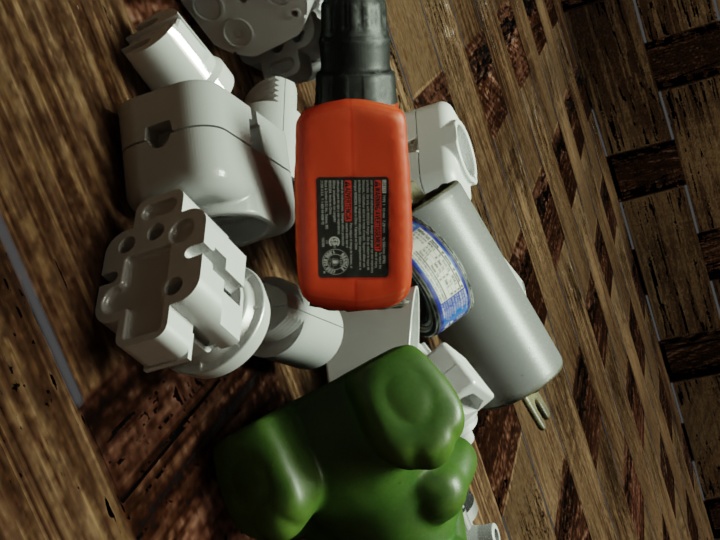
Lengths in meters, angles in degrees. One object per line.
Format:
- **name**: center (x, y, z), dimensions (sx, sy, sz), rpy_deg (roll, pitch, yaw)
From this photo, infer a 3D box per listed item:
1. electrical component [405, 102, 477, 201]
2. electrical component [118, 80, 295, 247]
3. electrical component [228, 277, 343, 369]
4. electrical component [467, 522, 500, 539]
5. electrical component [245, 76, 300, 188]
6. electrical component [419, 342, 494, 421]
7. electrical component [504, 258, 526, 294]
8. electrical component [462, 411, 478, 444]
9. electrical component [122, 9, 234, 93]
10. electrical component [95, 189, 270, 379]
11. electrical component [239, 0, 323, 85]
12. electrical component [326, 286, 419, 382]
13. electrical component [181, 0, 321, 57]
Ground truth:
- **electrical component**: center (0.066, -0.097, 0.942), dimensions (0.053, 0.059, 0.095), rpy_deg (50, 31, -51)
- **electrical component**: center (-0.073, -0.046, 0.531), dimensions (0.095, 0.054, 0.059), rpy_deg (28, 51, -65)
- **electrical component**: center (-0.045, 0.026, 0.573), dimensions (0.081, 0.043, 0.043), rpy_deg (29, 50, -64)
- **electrical component**: center (0.063, 0.185, 0.731), dimensions (0.048, 0.062, 0.048), rpy_deg (-14, 90, -71)
- **electrical component**: center (-0.053, -0.076, 0.623), dimensions (0.043, 0.043, 0.081), rpy_deg (52, 30, -49)
- **electrical component**: center (0.042, 0.077, 0.757), dimensions (0.076, 0.066, 0.047), rpy_deg (53, 7, 29)
- **electrical component**: center (0.119, 0.047, 0.991), dimensions (0.109, 0.056, 0.108), rpy_deg (41, 39, -58)
- **electrical component**: center (0.071, 0.111, 0.835), dimensions (0.043, 0.043, 0.062), rpy_deg (-78, 150, -52)
- **electrical component**: center (-0.092, -0.102, 0.542), dimensions (0.046, 0.040, 0.040), rpy_deg (53, 29, -37)
- **electrical component**: center (-0.076, 0.013, 0.477), dimensions (0.057, 0.058, 0.078), rpy_deg (49, 32, -46)
- **electrical component**: center (-0.043, -0.152, 0.686), dimensions (0.057, 0.058, 0.078), rpy_deg (9, 68, -66)
- **electrical component**: center (0.014, 0.064, 0.671), dimensions (0.099, 0.064, 0.099), rpy_deg (-11, 90, -81)
- **electrical component**: center (-0.061, -0.167, 0.614), dimensions (0.051, 0.080, 0.080), rpy_deg (-76, 146, -46)
